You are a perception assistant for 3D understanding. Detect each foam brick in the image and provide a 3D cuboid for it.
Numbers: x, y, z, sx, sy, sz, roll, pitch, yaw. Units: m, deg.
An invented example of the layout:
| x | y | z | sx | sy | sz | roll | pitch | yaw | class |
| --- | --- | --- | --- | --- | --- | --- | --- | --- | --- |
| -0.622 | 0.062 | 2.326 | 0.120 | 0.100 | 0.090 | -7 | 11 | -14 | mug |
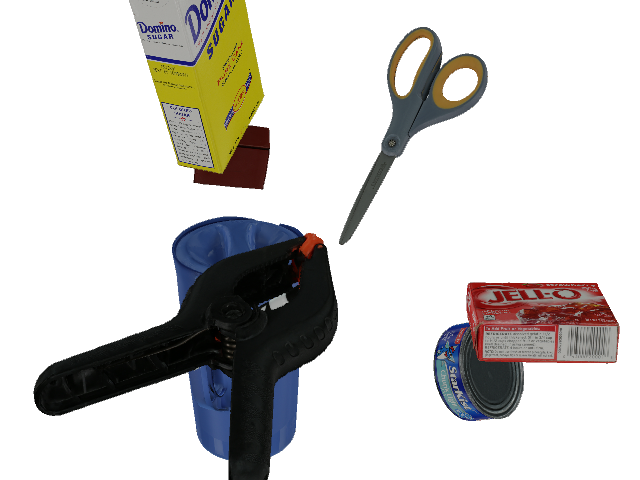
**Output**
| x | y | z | sx | sy | sz | roll | pitch | yaw | class |
| --- | --- | --- | --- | --- | --- | --- | --- | --- | --- |
| -0.095 | -0.092 | 1.151 | 0.078 | 0.051 | 0.053 | 5 | 30 | -4 | foam brick |

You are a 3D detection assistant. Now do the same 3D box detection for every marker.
| x | y | z | sx | sy | sz | roll | pitch | yaw | class |
| --- | --- | --- | --- | --- | --- | --- | --- | --- | --- |
| -0.049 | 0.061 | 0.791 | 0.121 | 0.020 | 0.020 | -30 | -7 | 13 | marker |

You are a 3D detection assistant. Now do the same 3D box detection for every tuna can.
| x | y | z | sx | sy | sz | roll | pitch | yaw | class |
| --- | --- | --- | --- | --- | --- | --- | --- | --- | --- |
| 0.136 | 0.111 | 0.916 | 0.085 | 0.086 | 0.034 | 0 | -12 | -45 | tuna can |

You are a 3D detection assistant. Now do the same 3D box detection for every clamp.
| x | y | z | sx | sy | sz | roll | pitch | yaw | class |
| --- | --- | --- | --- | --- | --- | --- | --- | --- | --- |
| -0.037 | 0.055 | 0.514 | 0.120 | 0.039 | 0.171 | 31 | 48 | 25 | clamp |

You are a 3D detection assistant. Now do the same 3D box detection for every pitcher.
| x | y | z | sx | sy | sz | roll | pitch | yaw | class |
| --- | --- | --- | --- | --- | --- | --- | --- | --- | --- |
| -0.084 | 0.110 | 1.099 | 0.149 | 0.243 | 0.145 | -13 | 30 | -23 | pitcher |

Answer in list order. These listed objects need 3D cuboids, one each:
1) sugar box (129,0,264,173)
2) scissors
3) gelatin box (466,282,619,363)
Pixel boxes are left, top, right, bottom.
| x | y | z | sx | sy | sz | roll | pitch | yaw | class |
| --- | --- | --- | --- | --- | --- | --- | --- | --- | --- |
| -0.086 | -0.143 | 0.782 | 0.048 | 0.093 | 0.176 | 13 | -35 | 15 | sugar box |
| 0.082 | -0.085 | 0.908 | 0.096 | 0.202 | 0.016 | 10 | -11 | 20 | scissors |
| 0.141 | 0.051 | 0.691 | 0.089 | 0.030 | 0.073 | 1 | 18 | 4 | gelatin box |
